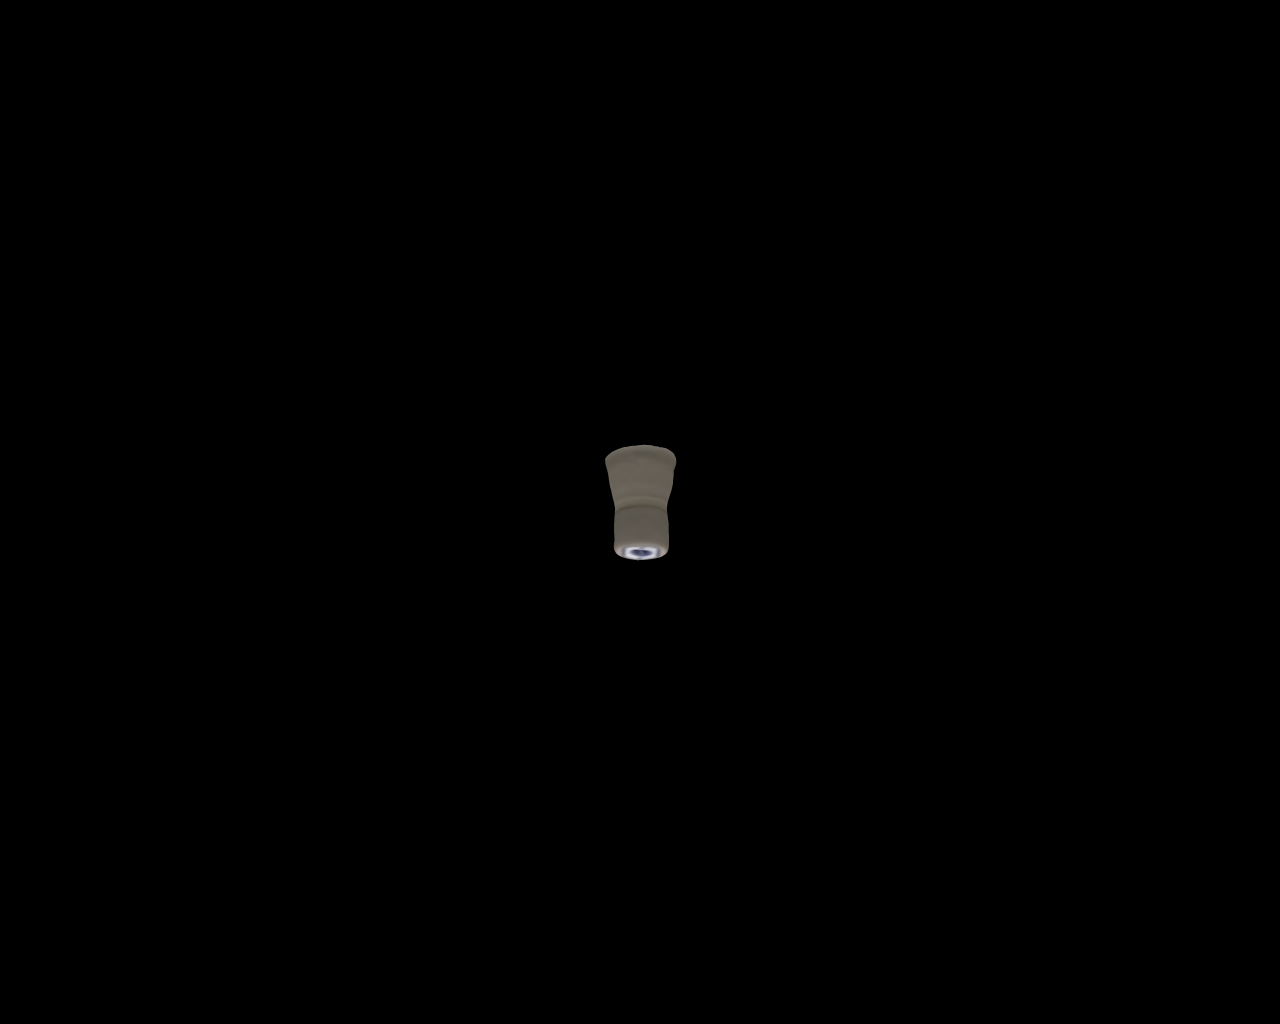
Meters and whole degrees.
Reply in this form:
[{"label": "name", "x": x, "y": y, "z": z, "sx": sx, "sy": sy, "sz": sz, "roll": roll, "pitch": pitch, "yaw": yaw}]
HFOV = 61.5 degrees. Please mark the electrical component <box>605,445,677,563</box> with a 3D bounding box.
[{"label": "electrical component", "x": 0.001, "y": -0.003, "z": 0.650, "sx": 0.044, "sy": 0.065, "sz": 0.044, "roll": 0, "pitch": -21, "yaw": 0}]
